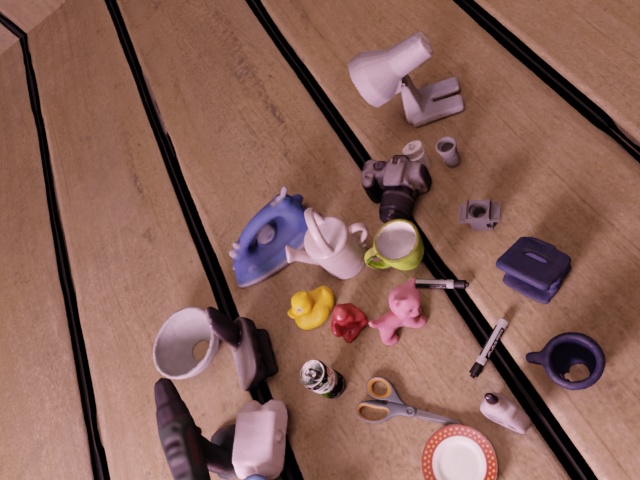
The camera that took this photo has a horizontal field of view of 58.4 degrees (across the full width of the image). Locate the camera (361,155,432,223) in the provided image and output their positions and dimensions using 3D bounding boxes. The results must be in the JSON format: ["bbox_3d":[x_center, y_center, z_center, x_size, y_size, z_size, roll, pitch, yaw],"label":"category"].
[{"bbox_3d":[0.152,-0.106,1.230,0.142,0.101,0.137,4,67,29],"label":"camera"}]

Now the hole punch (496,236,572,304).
[{"bbox_3d":[0.385,0.044,1.034,0.108,0.091,0.101,30,81,36],"label":"hole punch"}]

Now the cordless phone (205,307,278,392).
[{"bbox_3d":[-0.177,0.220,1.178,0.094,0.186,0.147,-33,54,9],"label":"cordless phone"}]

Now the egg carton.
[{"bbox_3d":[-0.114,0.393,1.127,0.107,0.070,0.150,-11,60,23],"label":"egg carton"}]

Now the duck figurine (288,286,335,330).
[{"bbox_3d":[-0.024,0.133,1.205,0.104,0.086,0.077,-46,53,0],"label":"duck figurine"}]

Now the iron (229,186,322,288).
[{"bbox_3d":[-0.126,-0.007,1.298,0.258,0.142,0.118,-46,53,-1],"label":"iron"}]

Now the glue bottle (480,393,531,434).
[{"bbox_3d":[0.287,0.269,0.916,0.077,0.174,0.037,21,76,34],"label":"glue bottle"}]

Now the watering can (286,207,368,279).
[{"bbox_3d":[0.011,0.006,1.186,0.173,0.195,0.100,-42,53,2],"label":"watering can"}]

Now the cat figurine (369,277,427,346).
[{"bbox_3d":[0.148,0.133,1.095,0.128,0.118,0.067,-36,54,7],"label":"cat figurine"}]

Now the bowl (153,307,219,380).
[{"bbox_3d":[-0.289,0.240,1.296,0.167,0.075,0.167,-12,60,22],"label":"bowl"}]

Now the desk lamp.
[{"bbox_3d":[0.191,-0.356,1.270,0.203,0.214,0.118,-17,58,19],"label":"desk lamp"}]

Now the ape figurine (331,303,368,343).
[{"bbox_3d":[0.052,0.156,1.150,0.077,0.092,0.076,-14,59,21],"label":"ape figurine"}]

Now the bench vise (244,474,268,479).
[{"bbox_3d":[-0.097,0.470,0.983,0.206,0.220,0.121,-4,63,26],"label":"bench vise"}]

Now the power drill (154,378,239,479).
[{"bbox_3d":[-0.232,0.390,1.103,0.075,0.209,0.229,-31,55,10],"label":"power drill"}]

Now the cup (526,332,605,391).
[{"bbox_3d":[0.402,0.206,0.937,0.117,0.095,0.092,-2,64,27],"label":"cup"}]
